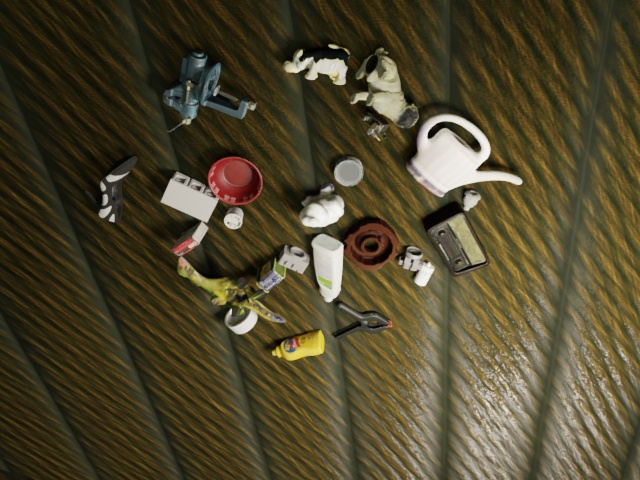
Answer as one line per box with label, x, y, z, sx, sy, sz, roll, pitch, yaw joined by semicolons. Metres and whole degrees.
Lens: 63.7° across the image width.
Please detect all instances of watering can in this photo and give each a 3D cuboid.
watering can;0.396;-0.207;1.467;0.345;0.106;0.221;37;118;-19

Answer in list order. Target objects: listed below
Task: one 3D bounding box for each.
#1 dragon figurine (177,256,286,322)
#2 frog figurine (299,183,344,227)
dragon figurine;-0.306;0.167;1.688;0.404;0.244;0.123;41;74;-43
frog figurine;0.005;-0.077;1.528;0.137;0.163;0.120;-13;124;9
